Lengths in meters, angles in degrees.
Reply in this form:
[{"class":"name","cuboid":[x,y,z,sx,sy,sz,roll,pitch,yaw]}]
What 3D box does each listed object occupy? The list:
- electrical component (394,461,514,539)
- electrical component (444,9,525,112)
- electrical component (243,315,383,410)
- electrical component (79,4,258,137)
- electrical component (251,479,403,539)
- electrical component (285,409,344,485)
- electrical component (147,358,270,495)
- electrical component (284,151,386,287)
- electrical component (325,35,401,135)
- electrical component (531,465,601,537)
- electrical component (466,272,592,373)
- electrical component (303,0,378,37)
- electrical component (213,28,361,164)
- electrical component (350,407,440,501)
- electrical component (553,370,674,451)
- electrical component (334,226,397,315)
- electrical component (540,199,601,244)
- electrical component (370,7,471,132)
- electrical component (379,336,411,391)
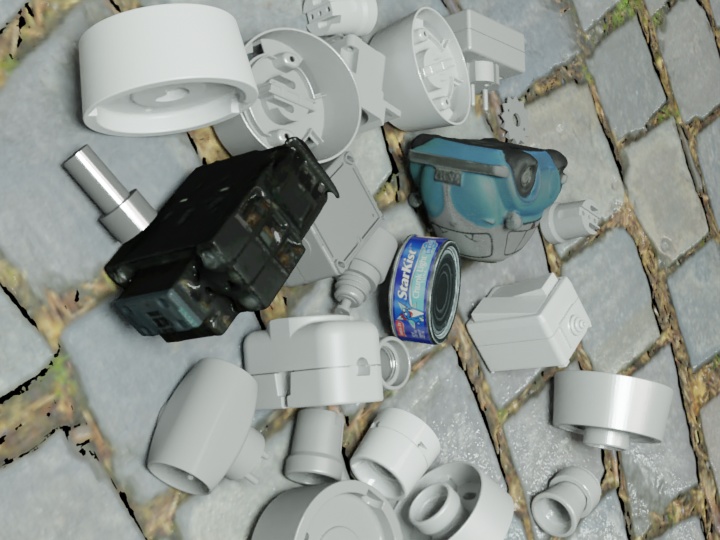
[{"class":"electrical component","cuboid":[0.070,0.196,0.815,0.064,0.099,0.099,49,51,-21]},{"class":"electrical component","cuboid":[0.105,-0.179,0.956,0.083,0.047,0.075,10,76,-46]},{"class":"electrical component","cuboid":[-0.033,0.062,0.728,0.054,0.095,0.059,3,81,-46]},{"class":"electrical component","cuboid":[-0.122,-0.128,0.666,0.108,0.108,0.060,-3,79,-47]},{"class":"electrical component","cuboid":[-0.028,0.198,0.734,0.108,0.060,0.108,11,75,-45]},{"class":"electrical component","cuboid":[-0.031,0.126,0.761,0.040,0.040,0.046,30,57,-40]},{"class":"electrical component","cuboid":[-0.089,0.110,0.697,0.079,0.044,0.077,44,53,-32]},{"class":"electrical component","cuboid":[-0.031,-0.039,0.780,0.061,0.061,0.096,61,38,-20]},{"class":"electrical component","cuboid":[-0.009,-0.143,0.833,0.081,0.042,0.063,27,62,-41]},{"class":"electrical component","cuboid":[0.187,0.208,0.971,0.055,0.045,0.045,-31,105,-46]},{"class":"electrical component","cuboid":[0.149,0.044,0.924,0.061,0.096,0.061,-48,116,-41]},{"class":"electrical component","cuboid":[-0.016,-0.201,0.839,0.046,0.040,0.040,-16,94,-41]},{"class":"electrical component","cuboid":[-0.056,-0.119,0.761,0.099,0.064,0.099,11,74,-45]},{"class":"electrical component","cuboid":[0.025,0.139,0.807,0.047,0.055,0.055,-51,119,-35]},{"class":"electrical component","cuboid":[0.229,0.133,0.988,0.108,0.108,0.060,22,73,-42]},{"class":"electrical component","cuboid":[0.000,0.000,0.816,0.040,0.040,0.078,44,54,-32]},{"class":"electrical component","cuboid":[0.203,-0.047,1.035,0.040,0.046,0.040,11,75,-45]},{"class":"electrical component","cuboid":[0.053,-0.163,0.886,0.099,0.064,0.099,11,74,-45]},{"class":"electrical component","cuboid":[0.009,0.071,0.807,0.040,0.046,0.040,11,75,-45]}]
